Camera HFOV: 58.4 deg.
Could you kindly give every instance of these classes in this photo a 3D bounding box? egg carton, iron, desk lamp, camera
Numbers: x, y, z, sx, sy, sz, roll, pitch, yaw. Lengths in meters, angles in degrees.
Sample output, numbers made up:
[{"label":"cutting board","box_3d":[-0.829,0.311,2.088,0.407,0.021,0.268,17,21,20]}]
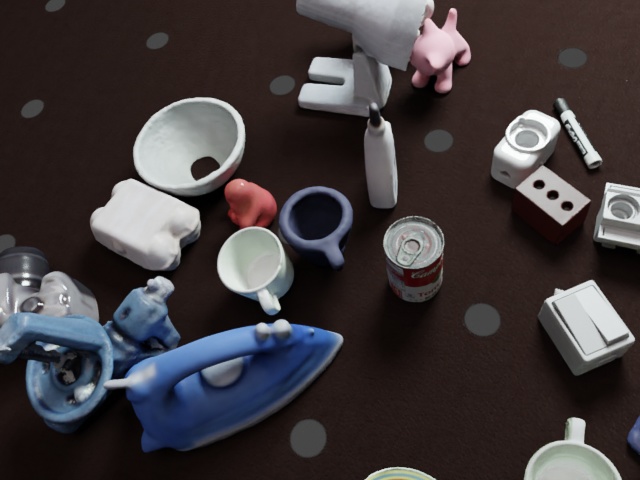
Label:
[{"label":"egg carton","box_3d":[-0.244,-0.020,0.800,0.150,0.069,0.107,23,67,21]},{"label":"iron","box_3d":[-0.102,0.138,0.643,0.258,0.142,0.118,-23,59,-3]},{"label":"desk lamp","box_3d":[0.056,-0.277,0.804,0.202,0.214,0.118,9,63,16]},{"label":"camera","box_3d":[-0.385,0.069,0.758,0.143,0.101,0.136,-18,59,1]}]

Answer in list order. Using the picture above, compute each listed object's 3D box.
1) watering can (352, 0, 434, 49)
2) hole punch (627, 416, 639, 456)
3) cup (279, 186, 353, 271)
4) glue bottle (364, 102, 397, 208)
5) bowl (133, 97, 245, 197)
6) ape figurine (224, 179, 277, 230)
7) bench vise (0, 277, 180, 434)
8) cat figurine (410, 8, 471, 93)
[{"label":"watering can","box_3d":[0.081,-0.367,0.861,0.172,0.194,0.101,-6,60,8]},{"label":"hole punch","box_3d":[0.374,0.185,0.558,0.108,0.091,0.101,37,73,26]},{"label":"cup","box_3d":[0.007,0.003,0.726,0.091,0.095,0.117,-25,60,-4]},{"label":"glue bottle","box_3d":[0.076,-0.115,0.732,0.037,0.173,0.078,0,61,11]},{"label":"bowl","box_3d":[-0.182,-0.124,0.843,0.167,0.075,0.167,-4,60,8]},{"label":"ape figurine","box_3d":[-0.102,-0.052,0.778,0.076,0.092,0.078,-6,60,7]},{"label":"bench vise","box_3d":[-0.270,0.106,0.646,0.121,0.220,0.207,20,67,20]},{"label":"cat figurine","box_3d":[0.174,-0.282,0.840,0.067,0.118,0.128,22,67,21]}]
